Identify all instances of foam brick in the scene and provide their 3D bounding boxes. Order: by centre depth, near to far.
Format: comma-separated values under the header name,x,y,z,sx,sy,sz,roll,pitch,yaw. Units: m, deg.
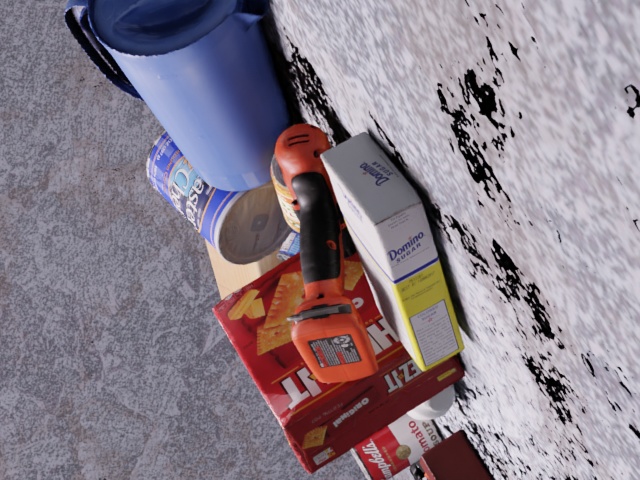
name,x,y,z,sx,sy,sz,roll,pitch,yaw
foam brick,0.147,0.250,1.127,0.078,0.053,0.051,58,173,20

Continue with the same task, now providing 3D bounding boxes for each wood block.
name,x,y,z,sx,sy,sz,roll,pitch,yaw
wood block,-0.083,0.011,1.370,0.091,0.090,0.206,26,147,26

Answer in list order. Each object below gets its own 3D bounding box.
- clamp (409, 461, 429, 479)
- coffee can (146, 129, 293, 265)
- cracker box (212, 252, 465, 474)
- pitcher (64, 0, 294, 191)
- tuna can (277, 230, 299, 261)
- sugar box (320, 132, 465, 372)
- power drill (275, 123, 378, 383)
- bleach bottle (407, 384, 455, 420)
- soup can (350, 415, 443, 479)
name,x,y,z,sx,sy,sz,roll,pitch,yaw
clamp,0.150,0.332,1.492,0.120,0.039,0.171,59,173,-1
coffee can,-0.102,-0.055,1.113,0.140,0.102,0.103,42,164,36
cracker box,0.009,0.091,0.991,0.072,0.164,0.214,62,173,-34
pitcher,-0.110,-0.149,0.956,0.149,0.145,0.242,52,173,31
tuna can,-0.001,0.021,1.147,0.086,0.033,0.086,26,172,4
sugar box,0.058,0.011,0.810,0.093,0.048,0.176,56,169,44
power drill,0.008,0.021,0.900,0.184,0.057,0.187,62,-163,-57
bleach bottle,0.071,0.117,1.080,0.102,0.068,0.251,60,171,-15
soup can,0.091,0.246,1.296,0.068,0.102,0.068,58,173,11
